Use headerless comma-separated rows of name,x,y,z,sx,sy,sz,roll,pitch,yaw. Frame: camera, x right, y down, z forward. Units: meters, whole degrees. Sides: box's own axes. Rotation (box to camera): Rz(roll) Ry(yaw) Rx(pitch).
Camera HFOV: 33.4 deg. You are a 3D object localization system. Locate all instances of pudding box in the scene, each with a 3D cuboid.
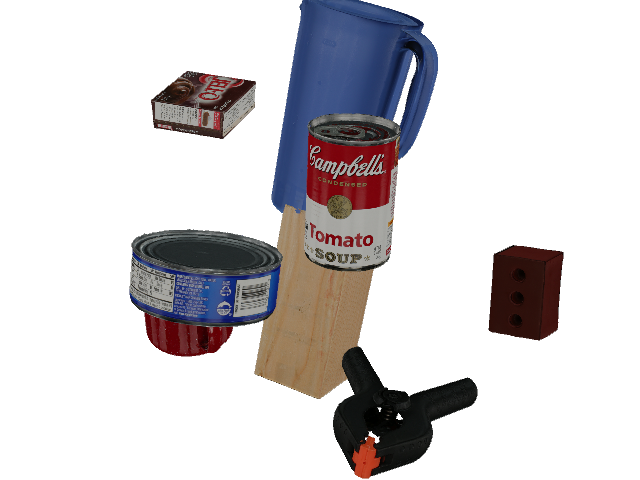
pudding box,-0.135,-0.160,1.248,0.090,0.039,0.113,10,31,13

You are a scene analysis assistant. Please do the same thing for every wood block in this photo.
wood block,-0.002,0.060,1.218,0.090,0.206,0.090,18,19,22

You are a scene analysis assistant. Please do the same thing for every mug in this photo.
mug,-0.116,0.058,0.970,0.093,0.081,0.117,-17,37,-25

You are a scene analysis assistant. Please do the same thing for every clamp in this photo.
clamp,0.049,0.136,0.874,0.120,0.039,0.171,12,18,23

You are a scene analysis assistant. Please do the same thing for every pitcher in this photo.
pitcher,0.029,-0.137,1.165,0.145,0.243,0.149,10,19,-9

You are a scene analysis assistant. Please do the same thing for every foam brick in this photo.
foam brick,0.193,0.048,1.000,0.053,0.078,0.051,8,15,30

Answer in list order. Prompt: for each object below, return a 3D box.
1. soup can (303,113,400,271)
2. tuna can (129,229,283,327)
soup can,0.022,-0.036,0.792,0.068,0.102,0.068,2,24,-1
tuna can,-0.066,0.021,0.609,0.086,0.034,0.086,6,14,-2
